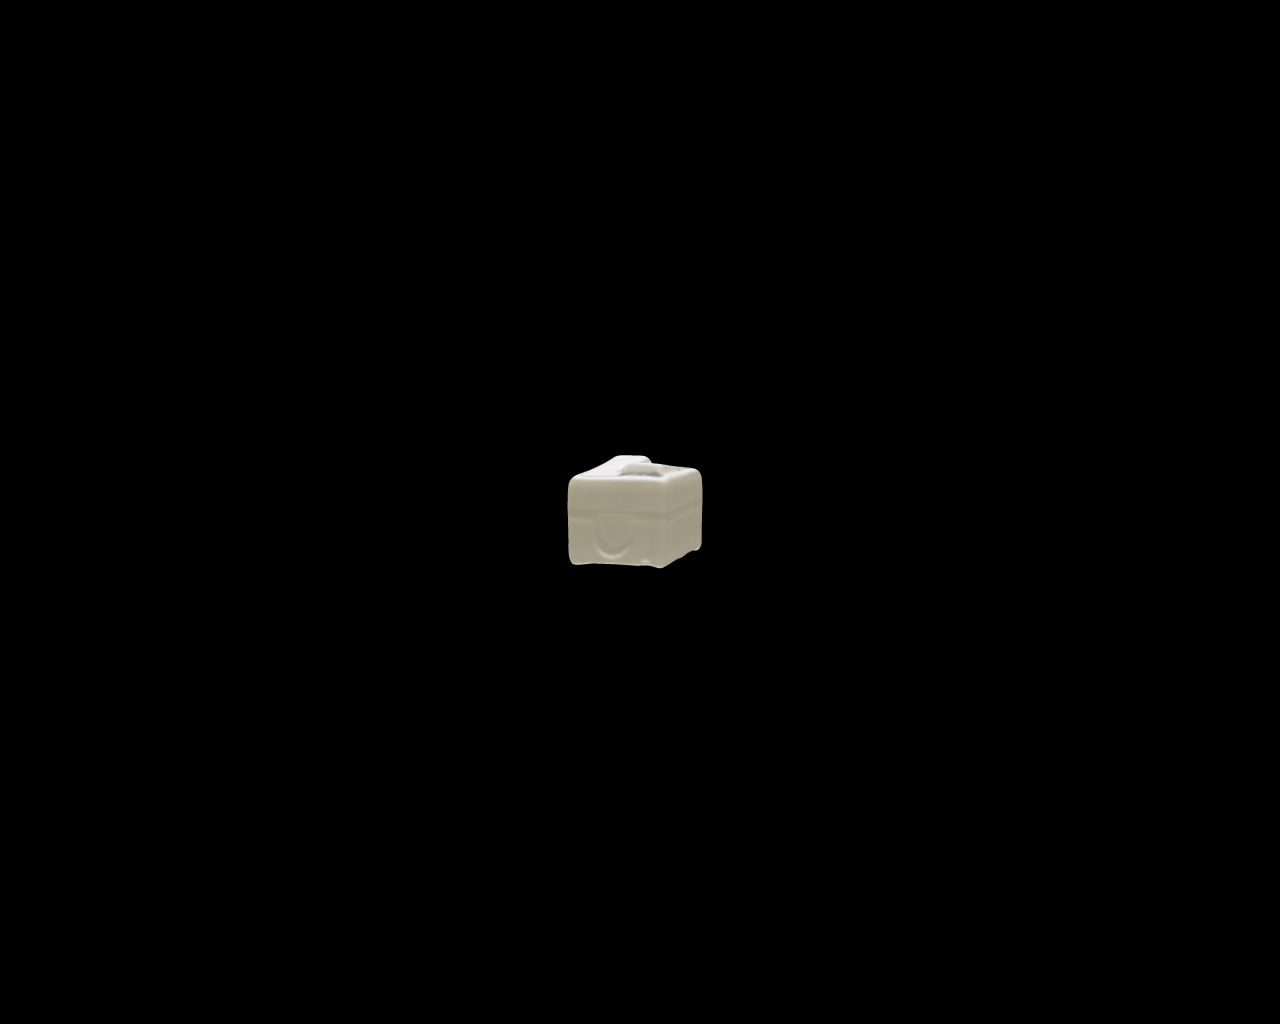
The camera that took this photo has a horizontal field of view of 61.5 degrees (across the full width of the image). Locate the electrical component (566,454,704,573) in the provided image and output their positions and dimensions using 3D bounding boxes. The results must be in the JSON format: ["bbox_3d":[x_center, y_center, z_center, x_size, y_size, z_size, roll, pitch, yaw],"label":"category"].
[{"bbox_3d":[0.001,-0.003,0.650,0.062,0.061,0.096,3,8,19],"label":"electrical component"}]
